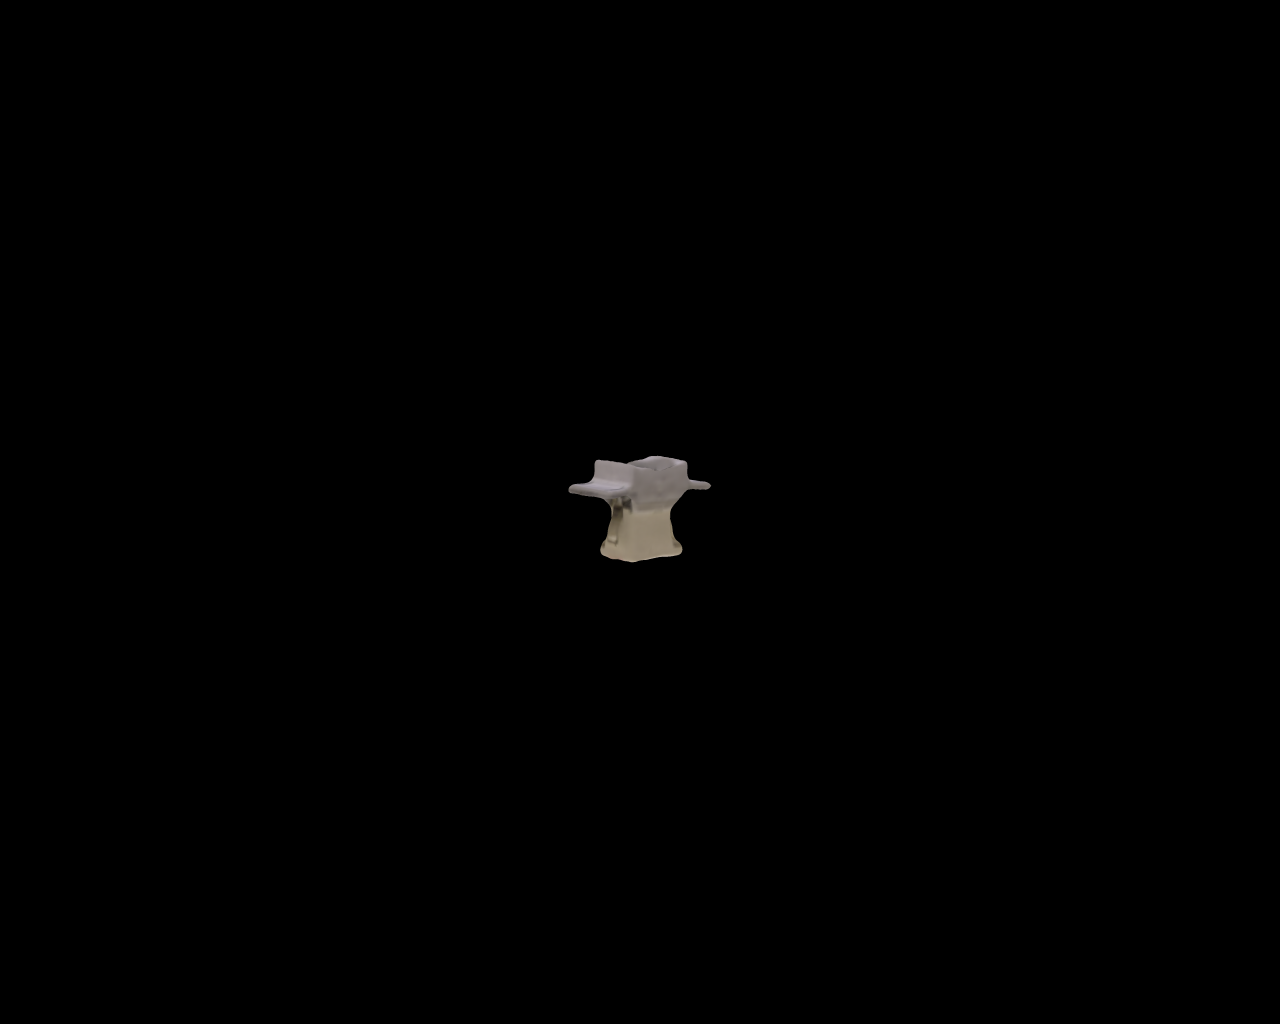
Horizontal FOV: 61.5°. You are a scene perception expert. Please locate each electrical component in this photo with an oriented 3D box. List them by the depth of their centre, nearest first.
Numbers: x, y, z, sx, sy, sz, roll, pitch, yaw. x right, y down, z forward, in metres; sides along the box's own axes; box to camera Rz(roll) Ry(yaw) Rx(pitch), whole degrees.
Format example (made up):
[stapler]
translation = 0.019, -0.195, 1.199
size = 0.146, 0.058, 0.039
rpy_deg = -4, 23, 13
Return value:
[electrical component]
translation = 0.001, -0.003, 0.650
size = 0.081, 0.063, 0.042
rpy_deg = -6, 9, -36
